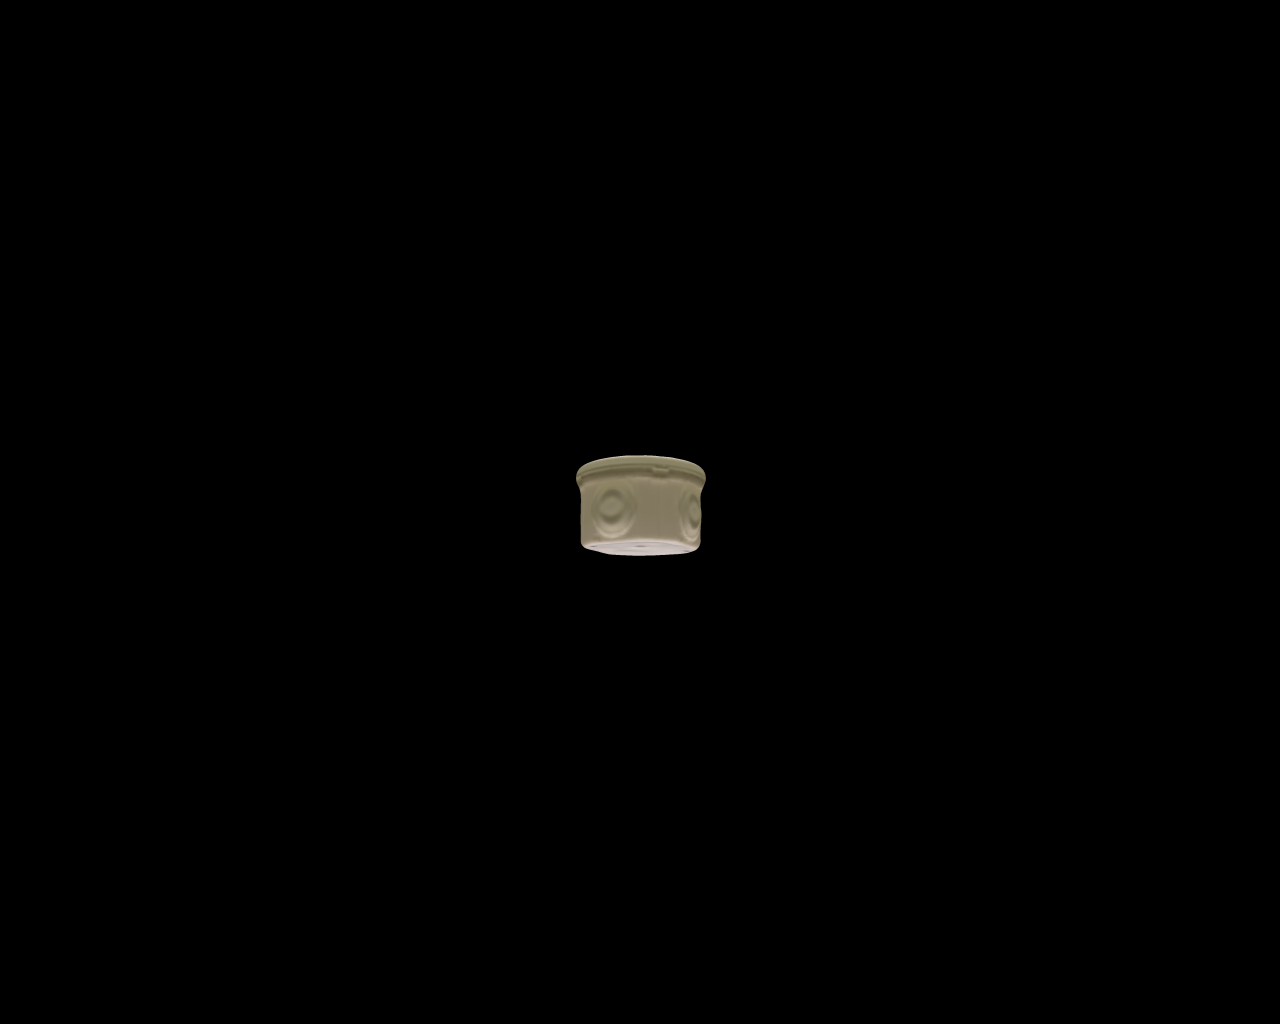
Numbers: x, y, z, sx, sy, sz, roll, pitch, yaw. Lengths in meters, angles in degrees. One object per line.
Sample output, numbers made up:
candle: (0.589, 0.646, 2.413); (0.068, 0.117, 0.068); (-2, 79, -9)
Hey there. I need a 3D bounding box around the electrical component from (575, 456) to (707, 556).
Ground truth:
electrical component: (0.001, -0.003, 0.650); (0.080, 0.051, 0.080); (0, -10, 0)
